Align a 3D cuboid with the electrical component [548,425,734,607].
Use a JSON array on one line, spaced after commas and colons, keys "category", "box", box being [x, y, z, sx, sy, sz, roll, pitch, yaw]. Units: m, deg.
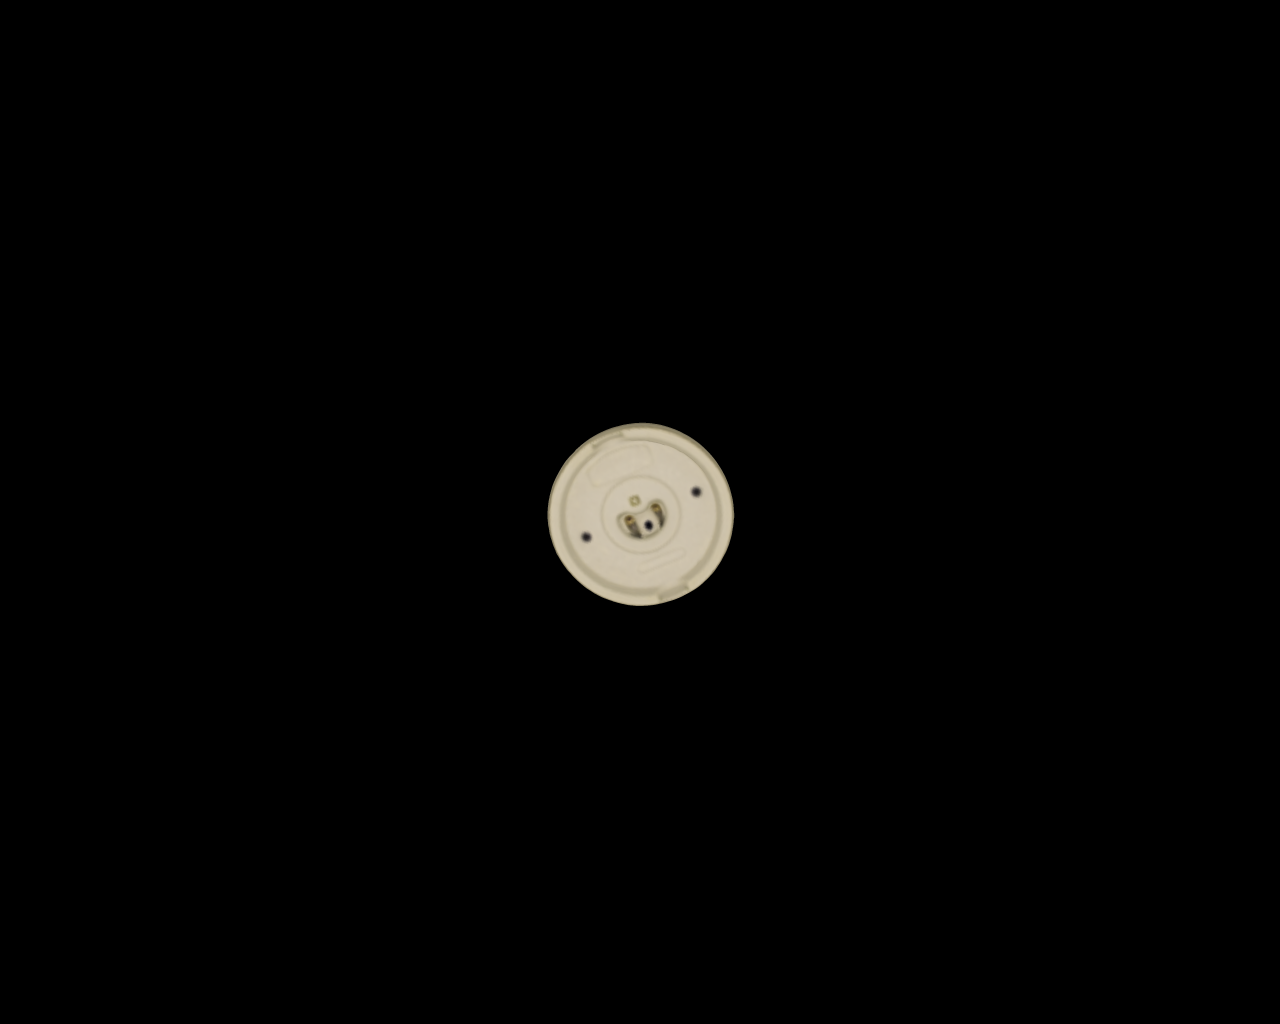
[{"category": "electrical component", "box": [0.001, -0.003, 0.650, 0.108, 0.108, 0.060, 0, 12, 0]}]
